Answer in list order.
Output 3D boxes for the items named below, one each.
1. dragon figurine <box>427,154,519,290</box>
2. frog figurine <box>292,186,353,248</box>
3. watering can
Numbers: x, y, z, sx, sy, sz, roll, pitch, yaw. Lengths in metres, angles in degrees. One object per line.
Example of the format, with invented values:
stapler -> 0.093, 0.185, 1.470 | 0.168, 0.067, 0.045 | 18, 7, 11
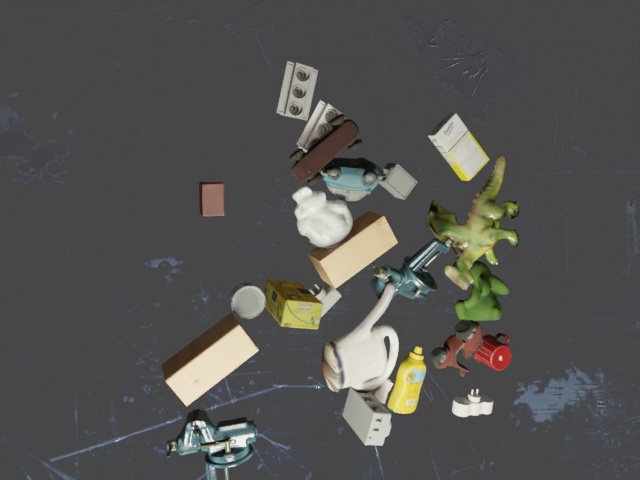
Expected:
dragon figurine -> 0.422, -0.061, 1.454 | 0.242, 0.120, 0.416 | 7, 74, -13
frog figurine -> 0.004, -0.064, 1.281 | 0.137, 0.125, 0.156 | -23, 121, 4
watering can -> 0.109, 0.277, 1.370 | 0.225, 0.106, 0.340 | -15, 121, -20
